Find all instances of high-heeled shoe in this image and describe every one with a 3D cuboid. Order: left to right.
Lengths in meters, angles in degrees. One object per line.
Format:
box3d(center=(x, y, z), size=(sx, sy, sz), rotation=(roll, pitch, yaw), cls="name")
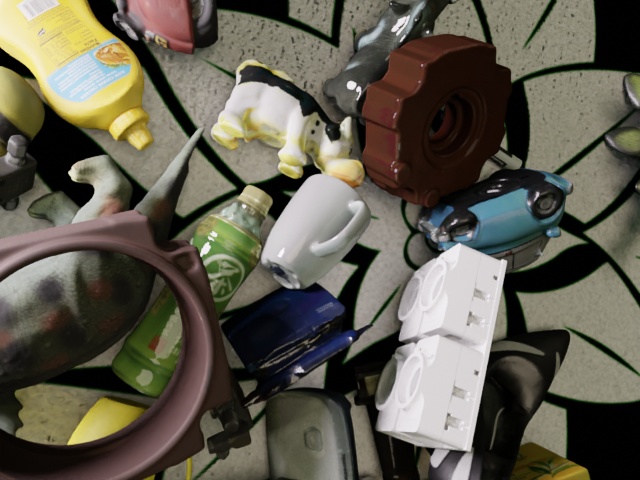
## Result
box3d(center=(0.205, 0.176, 0.561), size=(0.249, 0.145, 0.086), rotation=(-38, 96, -11), cls="high-heeled shoe")

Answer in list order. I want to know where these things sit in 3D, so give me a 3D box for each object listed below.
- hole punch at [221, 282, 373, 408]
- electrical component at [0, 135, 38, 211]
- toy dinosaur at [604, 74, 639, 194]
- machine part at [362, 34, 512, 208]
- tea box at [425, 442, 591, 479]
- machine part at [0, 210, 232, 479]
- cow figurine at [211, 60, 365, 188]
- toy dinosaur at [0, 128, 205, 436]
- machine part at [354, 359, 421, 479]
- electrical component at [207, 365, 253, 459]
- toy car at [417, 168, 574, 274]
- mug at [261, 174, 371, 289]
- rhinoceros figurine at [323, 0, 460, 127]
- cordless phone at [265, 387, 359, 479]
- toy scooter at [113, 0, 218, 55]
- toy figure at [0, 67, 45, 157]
box3d(center=(-0.032, 0.093, 0.532), size=(0.142, 0.116, 0.092), rotation=(-26, 85, -16), cls="hole punch")
box3d(center=(-0.289, -0.051, 0.482), size=(0.021, 0.094, 0.063), rotation=(40, 43, 0), cls="electrical component")
box3d(center=(0.491, -0.165, 0.675), size=(0.198, 0.105, 0.471), rotation=(35, 75, -5), cls="toy dinosaur")
box3d(center=(0.124, -0.122, 0.557), size=(0.179, 0.056, 0.179), rotation=(-18, 125, -28), cls="machine part")
box3d(center=(0.193, 0.285, 0.576), size=(0.170, 0.098, 0.068), rotation=(-14, 90, -15), cls="tea box")
box3d(center=(-0.179, 0.088, 0.410), size=(0.201, 0.087, 0.201), rotation=(-15, 99, -27), cls="machine part")
box3d(center=(-0.022, -0.119, 0.573), size=(0.167, 0.068, 0.098), rotation=(23, 76, -11), cls="cow figurine")
box3d(center=(-0.242, 0.055, 0.484), size=(0.405, 0.131, 0.192), rotation=(-30, 99, -16), cls="toy dinosaur")
box3d(center=(0.079, 0.198, 0.587), size=(0.084, 0.039, 0.138), rotation=(-11, 86, -22), cls="machine part")
box3d(center=(-0.096, 0.160, 0.517), size=(0.045, 0.102, 0.078), rotation=(-24, 132, -7), cls="electrical component")
box3d(center=(0.198, -0.012, 0.598), size=(0.162, 0.109, 0.102), rotation=(-23, 109, -5), cls="toy car")
box3d(center=(-0.001, -0.002, 0.537), size=(0.107, 0.110, 0.080), rotation=(-53, 121, -24), cls="mug")
box3d(center=(0.077, -0.215, 0.578), size=(0.073, 0.112, 0.190), rotation=(34, 88, -6), cls="rhinoceros figurine")
box3d(center=(-0.056, 0.226, 0.534), size=(0.184, 0.089, 0.146), rotation=(-6, 88, -7), cls="cordless phone")
box3d(center=(-0.178, -0.274, 0.543), size=(0.135, 0.075, 0.183), rotation=(-8, 85, -14), cls="toy scooter")
box3d(center=(-0.331, -0.079, 0.491), size=(0.089, 0.082, 0.180), rotation=(32, 77, -8), cls="toy figure")
